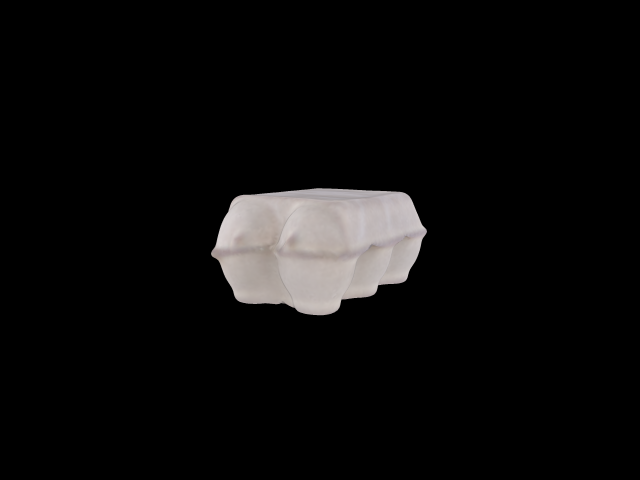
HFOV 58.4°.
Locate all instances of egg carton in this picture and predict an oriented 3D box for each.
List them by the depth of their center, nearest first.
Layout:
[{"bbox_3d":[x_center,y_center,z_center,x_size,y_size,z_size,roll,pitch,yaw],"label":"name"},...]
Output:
[{"bbox_3d":[0.004,0.001,0.400,0.107,0.069,0.151,6,11,32],"label":"egg carton"}]
